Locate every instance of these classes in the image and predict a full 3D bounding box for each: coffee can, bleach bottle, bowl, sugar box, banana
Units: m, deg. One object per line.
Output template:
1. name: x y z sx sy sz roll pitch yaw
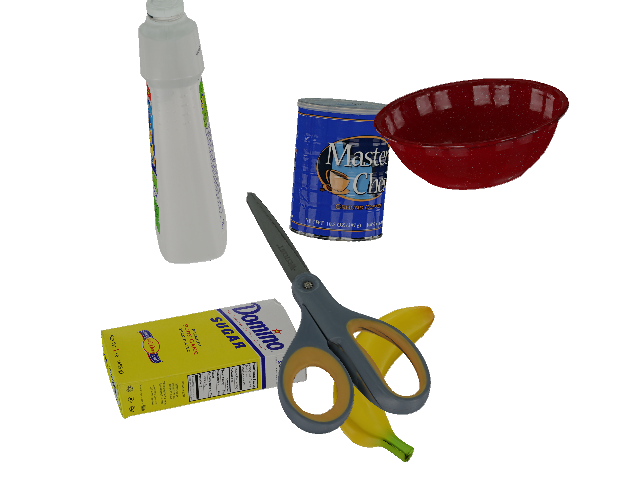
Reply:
1. coffee can: 0.022 -0.078 1.147 0.103 0.140 0.103 4 12 -1
2. bleach bottle: -0.127 -0.106 0.956 0.068 0.251 0.102 -7 35 -7
3. bowl: 0.128 -0.086 0.899 0.162 0.055 0.162 -9 25 4
4. sugar box: -0.109 0.107 0.999 0.176 0.048 0.093 -12 33 -15
5. banana: 0.048 0.107 0.860 0.069 0.037 0.197 20 33 0

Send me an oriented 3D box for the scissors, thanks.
1. scissors: -0.018 0.045 0.655 0.096 0.016 0.202 -32 54 -26
